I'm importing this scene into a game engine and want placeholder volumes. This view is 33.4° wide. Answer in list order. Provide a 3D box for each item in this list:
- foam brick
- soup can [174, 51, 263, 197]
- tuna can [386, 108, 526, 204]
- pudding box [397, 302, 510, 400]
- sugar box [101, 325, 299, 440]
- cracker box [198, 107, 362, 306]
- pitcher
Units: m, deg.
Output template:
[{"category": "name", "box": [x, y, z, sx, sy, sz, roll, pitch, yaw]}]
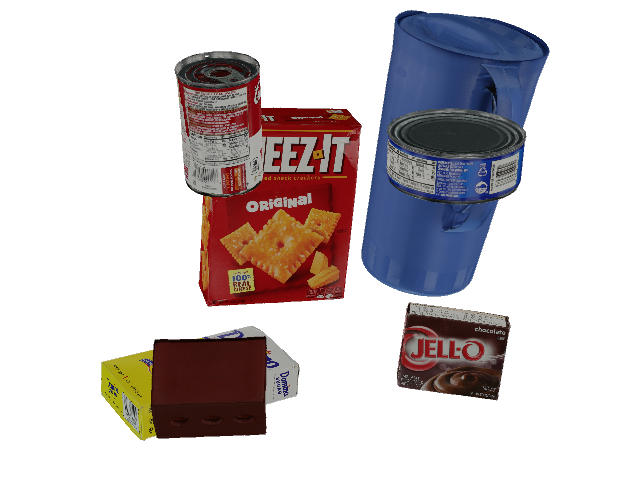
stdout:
[{"category": "foam brick", "box": [-0.075, 0.101, 0.732, 0.078, 0.051, 0.053, -2, -36, -3]}, {"category": "soup can", "box": [-0.081, -0.094, 0.873, 0.068, 0.102, 0.068, -1, 32, 0]}, {"category": "tuna can", "box": [0.084, -0.053, 0.668, 0.086, 0.034, 0.086, 0, 25, 0]}, {"category": "pudding box", "box": [0.144, 0.120, 1.164, 0.113, 0.090, 0.039, 6, 23, 3]}, {"category": "sugar box", "box": [-0.119, 0.137, 1.062, 0.175, 0.048, 0.093, -14, 32, -31]}, {"category": "cracker box", "box": [-0.047, -0.036, 1.190, 0.164, 0.214, 0.072, -1, 23, -16]}, {"category": "pitcher", "box": [0.112, -0.070, 0.946, 0.145, 0.243, 0.149, 22, 29, 22]}]
